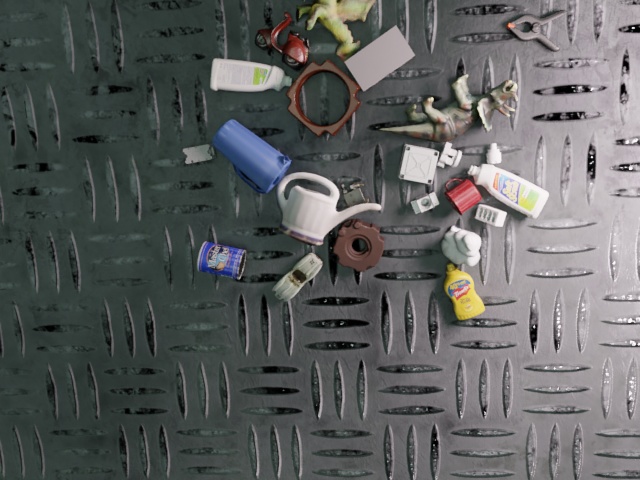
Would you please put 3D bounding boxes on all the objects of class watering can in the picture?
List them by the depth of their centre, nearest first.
[{"bbox_3d":[0.005,-0.083,1.656,0.349,0.104,0.222,22,102,15],"label":"watering can"}]

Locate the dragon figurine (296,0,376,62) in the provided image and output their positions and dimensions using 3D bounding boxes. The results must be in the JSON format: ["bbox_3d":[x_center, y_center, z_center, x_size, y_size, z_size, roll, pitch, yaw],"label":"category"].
[{"bbox_3d":[0.049,-0.751,1.560,0.243,0.123,0.406,-5,103,-12],"label":"dragon figurine"}]

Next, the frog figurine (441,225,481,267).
[{"bbox_3d":[0.452,0.027,1.628,0.122,0.161,0.137,-34,97,12],"label":"frog figurine"}]
